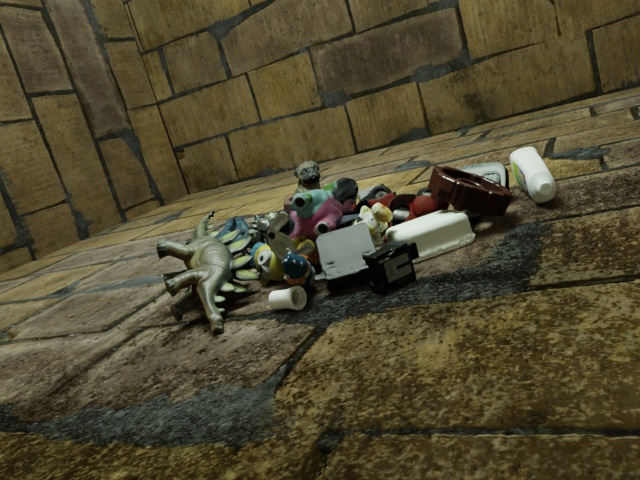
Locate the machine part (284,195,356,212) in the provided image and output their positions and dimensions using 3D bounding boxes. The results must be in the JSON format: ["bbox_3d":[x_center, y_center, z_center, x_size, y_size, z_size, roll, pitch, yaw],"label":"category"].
[{"bbox_3d":[0.000,-0.080,1.506,0.202,0.087,0.201,-6,13,-1],"label":"machine part"}]

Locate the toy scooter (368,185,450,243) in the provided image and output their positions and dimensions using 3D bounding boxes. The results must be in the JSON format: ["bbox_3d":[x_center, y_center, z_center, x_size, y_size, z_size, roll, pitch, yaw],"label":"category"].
[{"bbox_3d":[0.197,-0.053,1.212,0.184,0.135,0.075,4,-22,10],"label":"toy scooter"}]

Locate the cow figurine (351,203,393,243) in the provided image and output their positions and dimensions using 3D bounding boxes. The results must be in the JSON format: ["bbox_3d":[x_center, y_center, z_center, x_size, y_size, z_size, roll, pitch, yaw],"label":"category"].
[{"bbox_3d":[0.091,-0.014,1.116,0.098,0.068,0.167,-54,-2,-23],"label":"cow figurine"}]

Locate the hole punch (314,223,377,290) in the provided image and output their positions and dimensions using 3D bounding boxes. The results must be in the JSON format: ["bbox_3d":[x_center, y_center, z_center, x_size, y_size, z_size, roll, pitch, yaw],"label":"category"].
[{"bbox_3d":[0.058,0.046,1.033,0.142,0.092,0.116,-13,48,2],"label":"hole punch"}]

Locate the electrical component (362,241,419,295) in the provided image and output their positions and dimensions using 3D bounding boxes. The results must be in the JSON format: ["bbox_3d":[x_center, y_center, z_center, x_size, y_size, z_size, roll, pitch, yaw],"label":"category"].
[{"bbox_3d":[0.138,0.041,0.953,0.119,0.074,0.048,-19,13,-25],"label":"electrical component"}]

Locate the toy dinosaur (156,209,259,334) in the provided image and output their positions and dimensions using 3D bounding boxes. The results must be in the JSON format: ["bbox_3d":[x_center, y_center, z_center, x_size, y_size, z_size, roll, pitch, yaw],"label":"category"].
[{"bbox_3d":[-0.242,0.045,1.154,0.199,0.104,0.472,-10,33,-17],"label":"toy dinosaur"}]

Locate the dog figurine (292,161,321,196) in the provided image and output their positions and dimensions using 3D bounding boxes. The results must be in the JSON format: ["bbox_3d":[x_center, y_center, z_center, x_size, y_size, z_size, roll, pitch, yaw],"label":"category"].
[{"bbox_3d":[-0.065,-0.139,1.670,0.172,0.190,0.121,-18,13,1],"label":"dog figurine"}]

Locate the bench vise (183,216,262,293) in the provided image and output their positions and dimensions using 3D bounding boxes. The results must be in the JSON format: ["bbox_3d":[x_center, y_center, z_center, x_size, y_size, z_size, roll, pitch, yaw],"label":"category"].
[{"bbox_3d":[-0.258,0.046,1.327,0.224,0.128,0.241,-2,38,17],"label":"bench vise"}]

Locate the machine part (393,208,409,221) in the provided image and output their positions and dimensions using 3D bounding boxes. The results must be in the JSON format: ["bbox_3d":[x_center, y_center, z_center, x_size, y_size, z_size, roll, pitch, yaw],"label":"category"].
[{"bbox_3d":[0.231,-0.061,1.289,0.139,0.039,0.084,4,28,8],"label":"machine part"}]

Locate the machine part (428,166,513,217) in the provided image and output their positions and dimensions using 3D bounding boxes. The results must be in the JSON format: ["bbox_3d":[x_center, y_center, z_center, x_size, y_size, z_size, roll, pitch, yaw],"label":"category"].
[{"bbox_3d":[0.313,-0.103,1.132,0.179,0.056,0.179,14,21,-5],"label":"machine part"}]

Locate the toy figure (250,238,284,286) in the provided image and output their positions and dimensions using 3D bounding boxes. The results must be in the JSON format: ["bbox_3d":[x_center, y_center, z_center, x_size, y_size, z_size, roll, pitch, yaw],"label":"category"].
[{"bbox_3d":[-0.110,0.043,1.223,0.089,0.082,0.180,-22,12,-13],"label":"toy figure"}]

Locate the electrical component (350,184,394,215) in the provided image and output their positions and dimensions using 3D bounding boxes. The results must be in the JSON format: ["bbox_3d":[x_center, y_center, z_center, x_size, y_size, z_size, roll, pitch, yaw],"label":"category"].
[{"bbox_3d":[0.131,-0.077,1.352,0.134,0.058,0.115,-35,-12,-46],"label":"electrical component"}]

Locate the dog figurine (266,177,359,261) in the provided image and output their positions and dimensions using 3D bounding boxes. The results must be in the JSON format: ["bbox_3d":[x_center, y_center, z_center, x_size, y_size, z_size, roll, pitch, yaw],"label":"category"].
[{"bbox_3d":[-0.005,-0.053,1.159,0.191,0.108,0.219,-45,-3,28],"label":"dog figurine"}]

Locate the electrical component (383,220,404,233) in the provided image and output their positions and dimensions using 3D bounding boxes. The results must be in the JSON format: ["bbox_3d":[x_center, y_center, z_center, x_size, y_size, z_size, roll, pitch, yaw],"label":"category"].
[{"bbox_3d":[0.184,-0.041,1.337,0.063,0.021,0.094,-9,14,26],"label":"electrical component"}]

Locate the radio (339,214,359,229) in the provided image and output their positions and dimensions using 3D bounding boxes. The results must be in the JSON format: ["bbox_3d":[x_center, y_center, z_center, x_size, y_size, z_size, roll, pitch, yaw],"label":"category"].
[{"bbox_3d":[-0.003,-0.004,1.305,0.230,0.073,0.131,-5,17,36],"label":"radio"}]

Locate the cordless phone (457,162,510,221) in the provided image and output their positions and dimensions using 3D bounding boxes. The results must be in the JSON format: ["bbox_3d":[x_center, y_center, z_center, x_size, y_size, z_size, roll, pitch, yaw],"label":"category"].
[{"bbox_3d":[0.359,-0.098,1.272,0.147,0.088,0.184,-2,38,44],"label":"cordless phone"}]

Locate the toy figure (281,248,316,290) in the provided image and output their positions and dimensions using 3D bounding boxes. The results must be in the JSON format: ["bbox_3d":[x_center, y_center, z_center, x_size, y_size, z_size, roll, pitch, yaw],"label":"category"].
[{"bbox_3d":[-0.040,0.058,1.004,0.058,0.064,0.154,-23,-16,-3],"label":"toy figure"}]

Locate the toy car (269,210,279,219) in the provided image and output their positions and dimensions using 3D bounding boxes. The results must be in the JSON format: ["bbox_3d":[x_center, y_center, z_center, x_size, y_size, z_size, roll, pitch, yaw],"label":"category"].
[{"bbox_3d":[-0.123,-0.038,1.576,0.056,0.073,0.202,-15,14,1],"label":"toy car"}]

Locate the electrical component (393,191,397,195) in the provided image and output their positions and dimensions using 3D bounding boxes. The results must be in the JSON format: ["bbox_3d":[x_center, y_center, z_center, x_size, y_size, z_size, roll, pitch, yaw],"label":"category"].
[{"bbox_3d":[0.186,-0.107,1.553,0.102,0.045,0.078,-22,13,-23],"label":"electrical component"}]

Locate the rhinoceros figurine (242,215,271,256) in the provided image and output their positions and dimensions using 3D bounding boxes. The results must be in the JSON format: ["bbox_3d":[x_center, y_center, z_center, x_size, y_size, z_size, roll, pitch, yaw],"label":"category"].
[{"bbox_3d":[-0.154,-0.016,1.447,0.190,0.112,0.073,-15,9,46],"label":"rhinoceros figurine"}]
